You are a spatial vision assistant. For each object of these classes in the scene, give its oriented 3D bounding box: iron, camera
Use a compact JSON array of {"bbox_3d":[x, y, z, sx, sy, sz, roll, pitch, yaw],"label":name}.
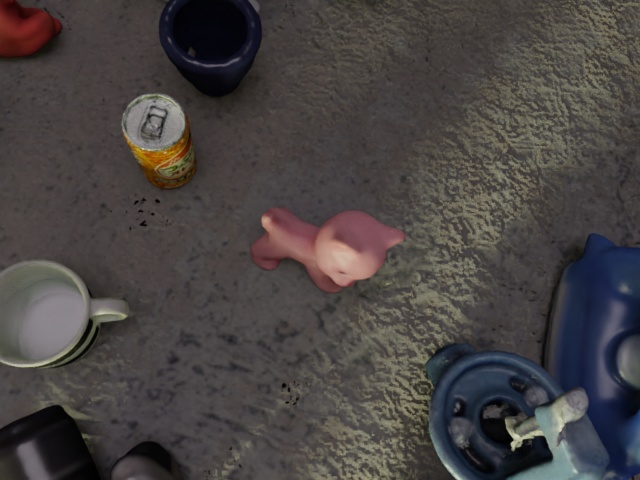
[{"bbox_3d":[0.287,0.117,0.515,0.118,0.141,0.258,16,75,-4],"label":"iron"},{"bbox_3d":[-0.193,0.197,0.449,0.143,0.100,0.137,-26,82,-13],"label":"camera"}]

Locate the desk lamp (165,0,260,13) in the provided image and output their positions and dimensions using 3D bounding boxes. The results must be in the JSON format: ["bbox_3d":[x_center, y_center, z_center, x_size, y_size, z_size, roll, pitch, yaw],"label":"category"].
[{"bbox_3d":[-0.135,-0.324,0.520,0.203,0.213,0.118,24,75,-2],"label":"desk lamp"}]

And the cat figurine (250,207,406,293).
[{"bbox_3d":[0.005,0.002,0.514,0.128,0.117,0.067,18,75,-3],"label":"cat figurine"}]

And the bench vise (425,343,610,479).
[{"bbox_3d":[0.173,0.174,0.445,0.121,0.219,0.207,-36,84,-14],"label":"bench vise"}]

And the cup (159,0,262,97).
[{"bbox_3d":[-0.111,-0.191,0.554,0.092,0.095,0.118,-32,83,-14],"label":"cup"}]

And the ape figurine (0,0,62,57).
[{"bbox_3d":[-0.296,-0.220,0.535,0.076,0.092,0.078,-37,84,-14],"label":"ape figurine"}]
